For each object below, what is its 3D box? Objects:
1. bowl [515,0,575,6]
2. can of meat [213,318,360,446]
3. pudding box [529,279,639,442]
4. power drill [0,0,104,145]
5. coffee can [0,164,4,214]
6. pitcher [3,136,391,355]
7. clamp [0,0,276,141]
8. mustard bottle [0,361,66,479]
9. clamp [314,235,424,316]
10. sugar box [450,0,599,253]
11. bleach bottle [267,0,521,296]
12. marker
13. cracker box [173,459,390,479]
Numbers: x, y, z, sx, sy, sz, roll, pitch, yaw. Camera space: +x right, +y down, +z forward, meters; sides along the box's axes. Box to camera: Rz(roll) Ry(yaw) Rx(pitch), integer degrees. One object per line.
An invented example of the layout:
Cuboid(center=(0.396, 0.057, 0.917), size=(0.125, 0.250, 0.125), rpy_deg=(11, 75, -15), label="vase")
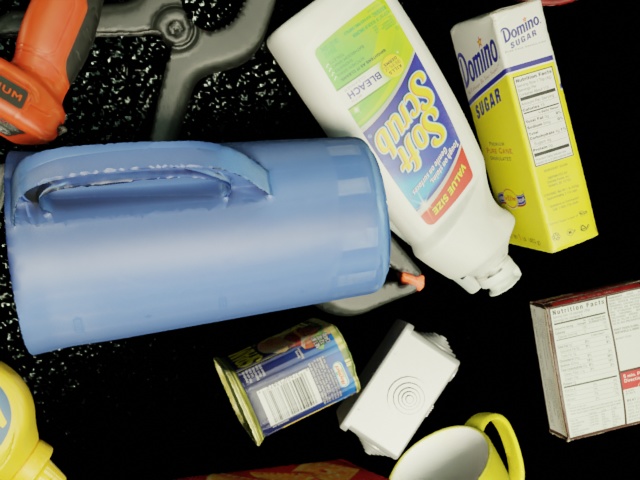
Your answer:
Cuboid(center=(0.158, -0.253, 0.794), size=(0.162, 0.055, 0.162), rpy_deg=(-1, 96, -11), label="bowl")
Cuboid(center=(-0.024, 0.098, 0.767), size=(0.084, 0.102, 0.057), rpy_deg=(-24, 96, -10), label="can of meat")
Cuboid(center=(0.221, 0.095, 0.848), size=(0.090, 0.039, 0.113), rpy_deg=(-11, 95, -10), label="pudding box")
Cuboid(center=(-0.185, -0.168, 0.660), size=(0.184, 0.057, 0.187), rpy_deg=(33, 74, -29), label="power drill")
Cuboid(center=(-0.288, -0.025, 0.702), size=(0.140, 0.103, 0.103), rpy_deg=(21, 91, -12), label="coffee can")
Cuboid(center=(-0.080, -0.009, 0.697), size=(0.242, 0.149, 0.145), rpy_deg=(-7, 107, -8), label="pitcher")
Cuboid(center=(-0.113, -0.152, 0.759), size=(0.164, 0.036, 0.210), rpy_deg=(44, 88, -11), label="clamp")
Cuboid(center=(-0.259, 0.119, 0.744), size=(0.191, 0.058, 0.096), rpy_deg=(39, 89, -12), label="mustard bottle")
Cuboid(center=(-0.005, 0.001, 0.795), size=(0.171, 0.039, 0.120), rpy_deg=(5, 99, -9), label="clamp")
Cuboid(center=(0.148, -0.083, 0.789), size=(0.048, 0.093, 0.176), rpy_deg=(-20, 98, -10), label="sugar box")
Cuboid(center=(0.071, -0.071, 0.780), size=(0.102, 0.068, 0.251), rpy_deg=(-38, 98, -8), label="bleach bottle")
Cuboid(center=(0.077, -0.001, 0.820), size=(0.121, 0.020, 0.020), rpy_deg=(38, 87, -12), label="marker")
Cuboid(center=(-0.053, 0.249, 0.749), size=(0.213, 0.072, 0.164), rpy_deg=(3, 95, -40), label="cracker box")
